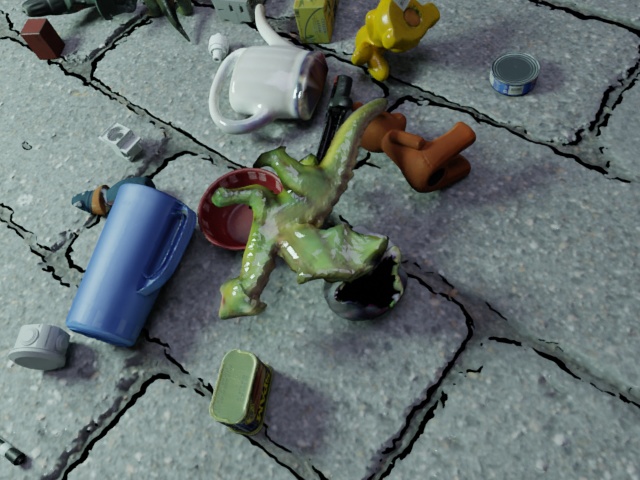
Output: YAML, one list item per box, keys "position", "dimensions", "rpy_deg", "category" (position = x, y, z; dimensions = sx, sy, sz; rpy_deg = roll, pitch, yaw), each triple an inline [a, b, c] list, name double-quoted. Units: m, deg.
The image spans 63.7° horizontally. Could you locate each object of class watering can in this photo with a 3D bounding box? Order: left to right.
- position: [-0.089, -0.346, 1.020]
  dimensions: [0.224, 0.354, 0.102]
  rpy_deg: [9, -27, 13]
  category: "watering can"

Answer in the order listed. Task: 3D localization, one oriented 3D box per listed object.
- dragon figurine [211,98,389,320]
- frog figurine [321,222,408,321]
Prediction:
- position: [0.002, -0.038, 0.753]
  dimensions: [0.411, 0.246, 0.120]
  rpy_deg: [-38, -28, -5]
  category: "dragon figurine"
- position: [0.055, 0.045, 0.793]
  dimensions: [0.121, 0.161, 0.137]
  rpy_deg: [38, -90, -26]
  category: "frog figurine"
